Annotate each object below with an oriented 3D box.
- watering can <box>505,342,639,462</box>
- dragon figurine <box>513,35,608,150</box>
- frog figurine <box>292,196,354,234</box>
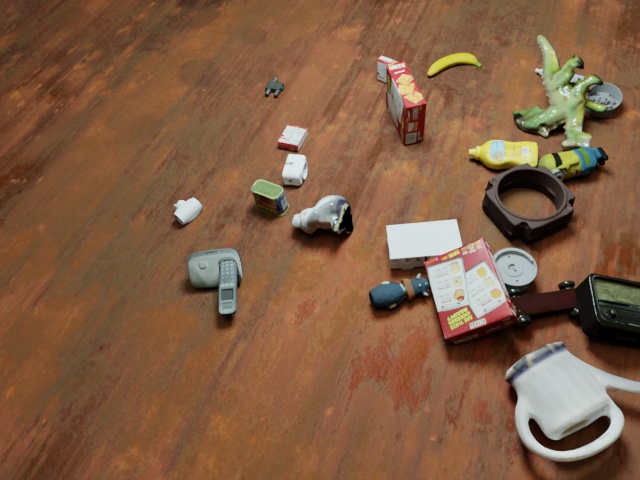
[{"bbox_3d":[0.549,0.313,1.085,0.349,0.101,0.229,-25,54,-10],"label":"watering can"},{"bbox_3d":[0.708,-0.434,1.580,0.241,0.120,0.418,-34,60,10],"label":"dragon figurine"},{"bbox_3d":[0.004,-0.073,1.445,0.160,0.121,0.139,12,24,27],"label":"frog figurine"}]
